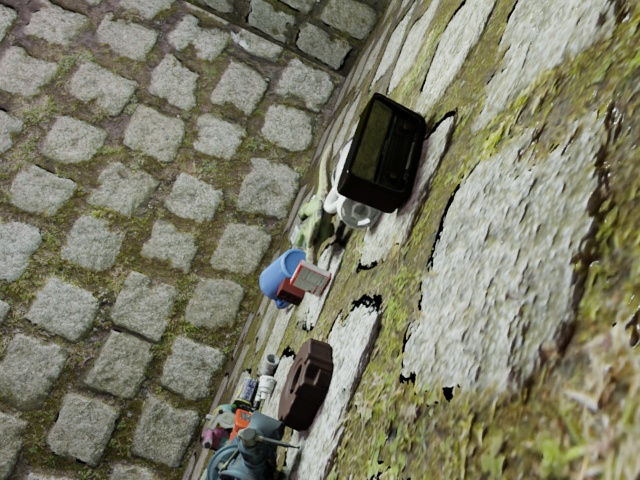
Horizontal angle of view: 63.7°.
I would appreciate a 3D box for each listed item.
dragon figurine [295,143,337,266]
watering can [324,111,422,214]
[{"bbox_3d":[0.004,-0.072,1.432,0.244,0.122,0.408,-126,43,-82],"label":"dragon figurine"},{"bbox_3d":[0.126,-0.205,1.258,0.342,0.103,0.229,-46,17,28],"label":"watering can"}]
